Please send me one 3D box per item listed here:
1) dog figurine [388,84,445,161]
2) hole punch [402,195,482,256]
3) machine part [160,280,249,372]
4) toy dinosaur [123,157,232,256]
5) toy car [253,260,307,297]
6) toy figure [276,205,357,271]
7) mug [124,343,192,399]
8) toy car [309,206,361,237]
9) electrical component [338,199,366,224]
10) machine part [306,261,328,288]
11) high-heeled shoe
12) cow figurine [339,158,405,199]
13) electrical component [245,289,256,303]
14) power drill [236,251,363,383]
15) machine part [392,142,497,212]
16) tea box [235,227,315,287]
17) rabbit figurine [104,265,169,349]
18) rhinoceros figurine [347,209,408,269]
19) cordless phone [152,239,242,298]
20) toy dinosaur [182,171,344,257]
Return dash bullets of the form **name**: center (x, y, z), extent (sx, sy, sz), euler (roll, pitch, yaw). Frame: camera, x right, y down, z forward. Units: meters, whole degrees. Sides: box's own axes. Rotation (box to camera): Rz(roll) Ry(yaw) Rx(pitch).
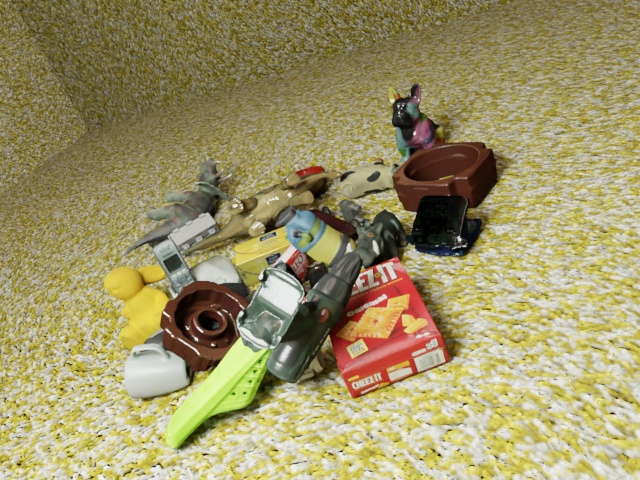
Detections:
- **dog figurine**: center (0.250, -0.312, 1.411), extent (0.109, 0.219, 0.191), euler (5, 39, 34)
- **hole punch**: center (0.251, -0.019, 1.070), extent (0.142, 0.092, 0.116), euler (8, 69, 38)
- **machine part**: center (-0.207, 0.159, 1.000), extent (0.179, 0.056, 0.179), euler (15, 42, -14)
- **toy dinosaur**: center (-0.383, -0.076, 1.555), extent (0.192, 0.131, 0.405), euler (-7, 38, 26)
- **toy car**: center (-0.073, 0.123, 1.018), extent (0.103, 0.109, 0.162), euler (-28, 37, 3)
- **toy figure**: center (-0.003, -0.001, 1.107), extent (0.089, 0.180, 0.082), euler (-28, 27, 49)
- **mug**: center (-0.293, 0.232, 0.981), extent (0.107, 0.109, 0.081), euler (-6, 25, 0)
- **toy car**: center (0.018, -0.032, 1.262), extent (0.089, 0.053, 0.202), euler (-17, 24, -27)
- **electrical component**: center (0.070, -0.068, 1.276), extent (0.021, 0.063, 0.094), euler (-36, 30, -23)
- **machine part**: center (0.013, 0.098, 1.054), extent (0.084, 0.039, 0.139), euler (-33, 43, -2)
- **high-heeled shoe**: center (-0.257, 0.175, 1.114), extent (0.145, 0.086, 0.249), euler (-39, -5, 38)
- **cow figurine**: center (0.143, -0.156, 1.357), extent (0.195, 0.085, 0.127), euler (-13, 24, 11)
- **electrical component**: center (-0.122, 0.121, 1.106), extent (0.078, 0.045, 0.102), euler (11, 43, 42)
- **power drill**: center (-0.027, 0.098, 0.793), extent (0.086, 0.207, 0.232), euler (29, 88, 20)
- **machine part**: center (0.287, -0.143, 1.236), extent (0.201, 0.087, 0.201), euler (7, 41, 42)
- **tea box**: center (-0.104, 0.030, 1.225), extent (0.170, 0.068, 0.098), euler (-23, 29, 0)
- **rabbit figurine**: center (-0.380, 0.119, 1.144), extent (0.122, 0.173, 0.162), euler (-23, 31, 23)
- **rhinoceros figurine**: center (0.118, 0.003, 1.078), extent (0.073, 0.112, 0.190), euler (-2, 27, 28)
- **cordless phone**: center (-0.269, 0.060, 1.167), extent (0.146, 0.184, 0.089), euler (-32, 26, -18)
- **toy dinosaur**: center (-0.156, -0.065, 1.341), extent (0.472, 0.105, 0.198), euler (-25, 3, 3)
